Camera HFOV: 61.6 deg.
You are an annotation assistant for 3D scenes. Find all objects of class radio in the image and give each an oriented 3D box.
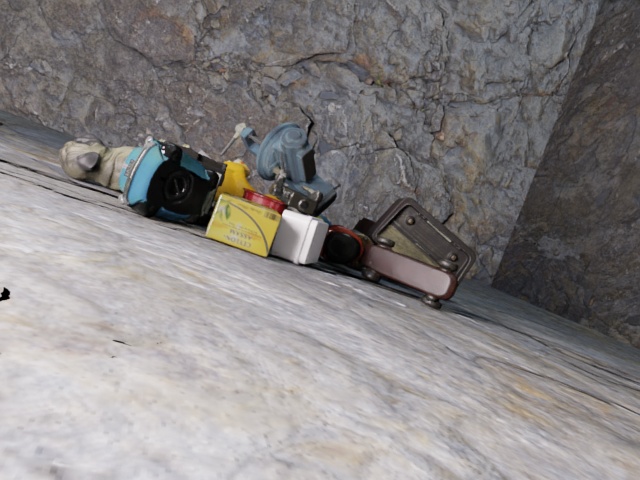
[{"bbox_3d":[0.232,0.015,1.217,0.229,0.131,0.073,40,-2,-9],"label":"radio"}]

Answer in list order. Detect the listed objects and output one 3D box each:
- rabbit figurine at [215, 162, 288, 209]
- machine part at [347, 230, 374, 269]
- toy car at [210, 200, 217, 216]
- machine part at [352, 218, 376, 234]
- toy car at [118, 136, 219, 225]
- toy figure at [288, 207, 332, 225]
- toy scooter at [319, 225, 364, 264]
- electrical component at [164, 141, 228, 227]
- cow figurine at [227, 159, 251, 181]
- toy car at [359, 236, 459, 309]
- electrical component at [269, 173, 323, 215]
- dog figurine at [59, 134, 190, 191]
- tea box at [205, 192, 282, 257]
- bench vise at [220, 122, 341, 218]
[{"bbox_3d":[-0.147,-0.081,1.117,0.173,0.121,0.162,22,8,-9],"label":"rabbit figurine"},{"bbox_3d":[0.076,0.019,1.211,0.079,0.079,0.243,20,2,-3],"label":"machine part"},{"bbox_3d":[-0.247,-0.079,1.026,0.202,0.056,0.073,25,-1,35],"label":"toy car"},{"bbox_3d":[0.155,0.021,1.354,0.179,0.056,0.179,39,-11,9],"label":"machine part"},{"bbox_3d":[-0.231,-0.090,0.786,0.103,0.109,0.161,28,5,30],"label":"toy car"},{"bbox_3d":[-0.021,-0.020,1.235,0.082,0.089,0.180,-12,-21,22],"label":"toy figure"},{"bbox_3d":[-0.002,-0.003,1.081,0.184,0.075,0.135,14,6,3],"label":"toy scooter"},{"bbox_3d":[-0.231,-0.096,0.874,0.134,0.115,0.058,21,0,-21],"label":"electrical component"},{"bbox_3d":[-0.221,-0.127,1.235,0.068,0.098,0.167,47,-27,-6],"label":"cow figurine"},{"bbox_3d":[0.164,0.057,1.001,0.202,0.089,0.053,21,3,38],"label":"toy car"},{"bbox_3d":[-0.042,-0.080,0.934,0.102,0.045,0.078,22,4,-22],"label":"electrical component"},{"bbox_3d":[-0.319,-0.110,0.909,0.173,0.121,0.190,17,15,34],"label":"dog figurine"},{"bbox_3d":[-0.119,-0.028,0.842,0.098,0.068,0.170,20,2,-8],"label":"tea box"},{"bbox_3d":[-0.075,-0.152,1.055,0.241,0.129,0.223,35,-13,26],"label":"bench vise"}]
